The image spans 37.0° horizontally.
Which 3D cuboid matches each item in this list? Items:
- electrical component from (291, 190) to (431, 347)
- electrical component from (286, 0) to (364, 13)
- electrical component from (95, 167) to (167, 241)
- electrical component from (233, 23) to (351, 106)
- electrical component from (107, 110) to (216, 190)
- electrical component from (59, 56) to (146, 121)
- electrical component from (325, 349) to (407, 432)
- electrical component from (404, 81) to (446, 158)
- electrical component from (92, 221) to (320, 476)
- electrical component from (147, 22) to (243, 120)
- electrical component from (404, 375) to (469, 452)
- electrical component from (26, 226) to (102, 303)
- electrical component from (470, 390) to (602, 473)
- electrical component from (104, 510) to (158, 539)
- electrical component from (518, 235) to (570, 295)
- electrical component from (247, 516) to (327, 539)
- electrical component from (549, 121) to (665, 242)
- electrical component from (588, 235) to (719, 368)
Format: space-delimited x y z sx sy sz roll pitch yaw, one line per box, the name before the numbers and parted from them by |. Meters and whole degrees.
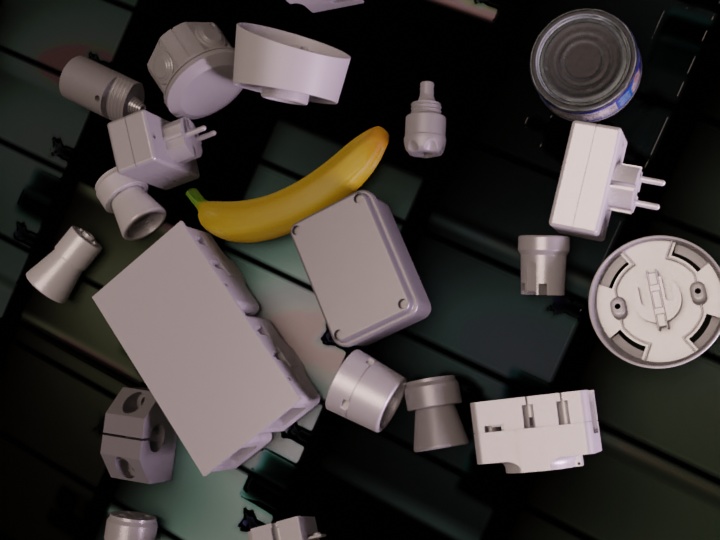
electrical component | 0.000 0.000 0.883 0.078 0.057 0.113 -26 76 15
electrical component | -0.039 -0.257 0.908 0.056 0.089 0.050 -6 82 19
electrical component | -0.207 -0.061 0.970 0.045 0.045 0.055 -40 72 11
electrical component | -0.059 -0.173 0.904 0.099 0.099 0.064 12 94 20
electrical component | -0.163 -0.110 0.939 0.076 0.083 0.047 -18 78 17
electrical component | -0.231 -0.162 0.990 0.081 0.043 0.043 26 93 20
electrical component | 0.006 0.099 0.872 0.047 0.055 0.055 27 93 16
electrical component | 0.055 -0.125 0.890 0.035 0.035 0.061 0 81 19
electrical component | -0.130 0.066 0.920 0.105 0.060 0.186 -39 73 11
electrical component | -0.142 -0.175 0.942 0.080 0.080 0.051 -39 68 11
electrical component | 0.060 0.114 0.855 0.045 0.045 0.055 -12 80 18
electrical component | -0.269 -0.008 0.988 0.044 0.044 0.065 41 93 19
electrical component | 0.136 0.125 0.825 0.089 0.050 0.055 -9 81 19
electrical component | -0.201 0.240 0.933 0.045 0.045 0.055 6 86 20
electrical component | 0.144 -0.004 0.843 0.040 0.040 0.046 1 90 20
electrical component | -0.058 0.235 0.884 0.066 0.048 0.055 -19 71 16
electrical component | 0.195 -0.064 0.827 0.076 0.047 0.083 13 88 20
electrical component | 0.222 0.024 0.798 0.099 0.064 0.099 -2 83 19
